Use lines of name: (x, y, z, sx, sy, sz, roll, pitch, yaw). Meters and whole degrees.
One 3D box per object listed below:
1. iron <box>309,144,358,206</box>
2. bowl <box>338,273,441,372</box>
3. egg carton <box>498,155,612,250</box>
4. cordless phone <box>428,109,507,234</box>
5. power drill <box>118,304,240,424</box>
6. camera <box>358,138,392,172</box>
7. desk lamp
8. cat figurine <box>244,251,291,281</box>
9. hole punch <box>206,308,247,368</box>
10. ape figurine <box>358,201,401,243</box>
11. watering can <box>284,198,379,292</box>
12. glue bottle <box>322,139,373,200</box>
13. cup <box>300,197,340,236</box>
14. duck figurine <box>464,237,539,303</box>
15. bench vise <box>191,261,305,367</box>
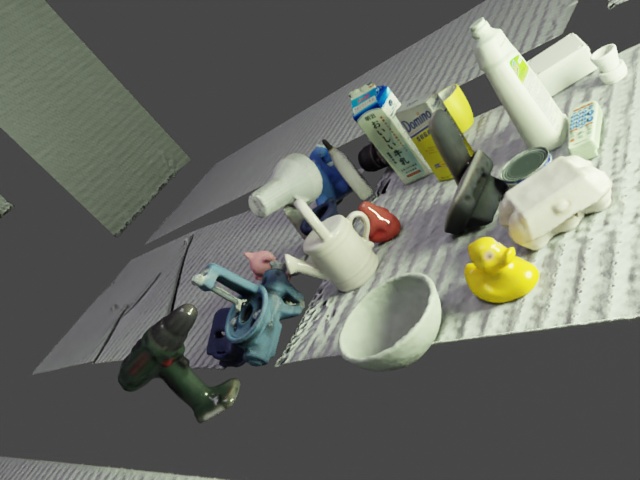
iron: (0.020, -0.190, 1.516, 0.118, 0.142, 0.258, -33, 22, 20)
bowl: (0.112, 0.130, 0.824, 0.167, 0.075, 0.167, -35, 22, 17)
egg carton: (0.330, -0.054, 0.812, 0.150, 0.069, 0.107, -36, 22, 14)
cordless phone: (0.221, -0.116, 0.960, 0.094, 0.185, 0.148, -20, 30, 43)
power drill: (-0.252, 0.236, 1.059, 0.229, 0.209, 0.075, -34, 23, 20)
camera: (0.161, -0.234, 1.415, 0.136, 0.101, 0.143, -19, 30, 45)
desk lamp: (-0.055, -0.063, 1.297, 0.117, 0.214, 0.203, -18, 31, 45)
cat figurine: (-0.128, 0.060, 1.318, 0.067, 0.118, 0.127, -43, 21, -4)
hole punch: (-0.187, 0.201, 1.181, 0.108, 0.091, 0.101, -15, 33, 49)
ape figurine: (0.110, -0.041, 1.137, 0.078, 0.092, 0.076, -50, 23, -21)
watering can: (0.010, 0.004, 1.078, 0.173, 0.194, 0.100, -48, 22, -17)
glue bottle: (0.061, -0.175, 1.372, 0.037, 0.173, 0.078, -36, 22, 13)
cup: (0.023, -0.029, 1.261, 0.091, 0.095, 0.118, -18, 31, 45)
duck figurine: (0.234, 0.033, 0.785, 0.104, 0.086, 0.078, -8, 39, 55)
bench vise: (-0.145, 0.108, 1.110, 0.121, 0.220, 0.207, -30, 24, 27)
